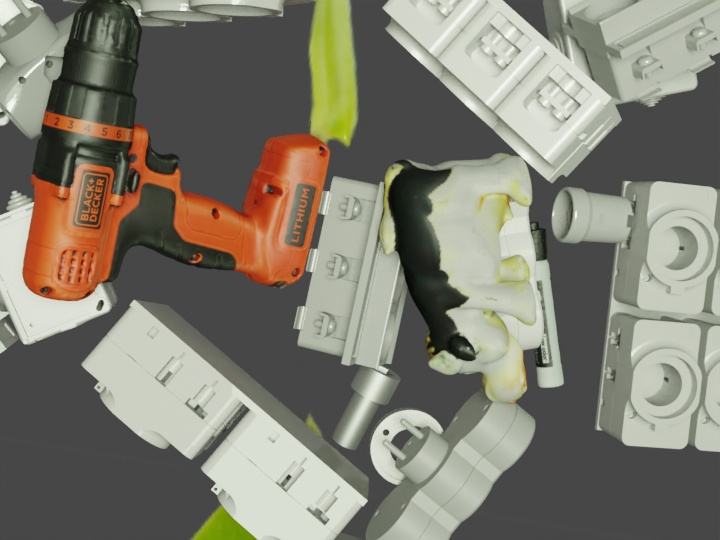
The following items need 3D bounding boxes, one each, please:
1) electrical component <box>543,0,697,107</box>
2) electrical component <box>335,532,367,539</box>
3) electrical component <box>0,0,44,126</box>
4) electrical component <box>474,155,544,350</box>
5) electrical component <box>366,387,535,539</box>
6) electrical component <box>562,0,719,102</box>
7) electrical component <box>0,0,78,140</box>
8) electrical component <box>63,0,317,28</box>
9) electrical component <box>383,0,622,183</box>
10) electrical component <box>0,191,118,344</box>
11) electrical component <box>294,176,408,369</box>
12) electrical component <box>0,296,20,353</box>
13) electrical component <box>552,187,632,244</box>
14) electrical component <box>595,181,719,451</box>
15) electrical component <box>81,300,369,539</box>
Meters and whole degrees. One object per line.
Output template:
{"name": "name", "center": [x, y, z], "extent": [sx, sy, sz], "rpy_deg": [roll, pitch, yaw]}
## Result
{"name": "electrical component", "center": [0.182, -0.162, 0.761], "extent": [0.100, 0.048, 0.099], "rpy_deg": [-11, 96, -7]}
{"name": "electrical component", "center": [-0.025, 0.214, 0.755], "extent": [0.096, 0.062, 0.061], "rpy_deg": [25, 91, -9]}
{"name": "electrical component", "center": [-0.246, -0.150, 0.696], "extent": [0.062, 0.061, 0.096], "rpy_deg": [18, 98, -22]}
{"name": "electrical component", "center": [0.081, -0.007, 0.757], "extent": [0.074, 0.052, 0.138], "rpy_deg": [-8, 96, -7]}
{"name": "electrical component", "center": [0.050, 0.133, 0.740], "extent": [0.074, 0.052, 0.138], "rpy_deg": [40, 89, -9]}
{"name": "electrical component", "center": [0.207, -0.165, 0.704], "extent": [0.121, 0.078, 0.063], "rpy_deg": [-28, 119, -5]}
{"name": "electrical component", "center": [-0.197, -0.134, 0.658], "extent": [0.077, 0.043, 0.079], "rpy_deg": [-43, 126, -11]}
{"name": "electrical component", "center": [-0.106, -0.187, 0.660], "extent": [0.089, 0.150, 0.061], "rpy_deg": [-4, 98, -44]}
{"name": "electrical component", "center": [0.092, -0.131, 0.704], "extent": [0.150, 0.089, 0.061], "rpy_deg": [45, 102, 13]}
{"name": "electrical component", "center": [-0.209, -0.008, 0.714], "extent": [0.062, 0.061, 0.096], "rpy_deg": [-23, 97, -5]}
{"name": "electrical component", "center": [0.000, 0.000, 0.741], "extent": [0.063, 0.079, 0.121], "rpy_deg": [13, 93, 14]}
{"name": "electrical component", "center": [-0.270, 0.026, 0.719], "extent": [0.064, 0.042, 0.081], "rpy_deg": [-36, 98, 0]}
{"name": "electrical component", "center": [0.167, -0.038, 0.774], "extent": [0.046, 0.040, 0.040], "rpy_deg": [5, 94, -14]}
{"name": "electrical component", "center": [0.241, 0.033, 0.778], "extent": [0.105, 0.060, 0.186], "rpy_deg": [5, 94, -8]}
{"name": "electrical component", "center": [-0.085, 0.104, 0.699], "extent": [0.186, 0.105, 0.060], "rpy_deg": [40, 88, 3]}
